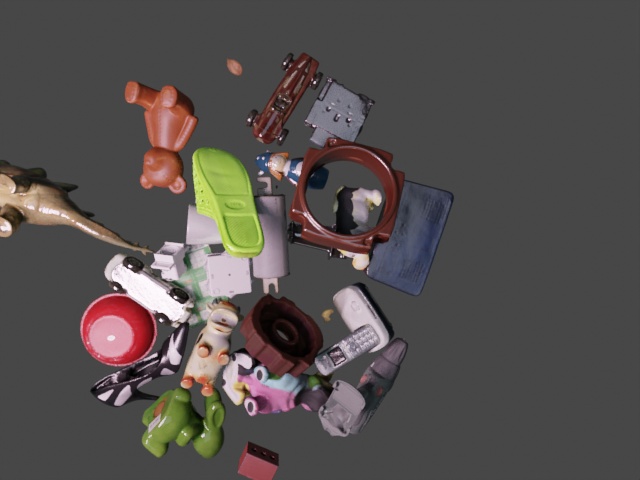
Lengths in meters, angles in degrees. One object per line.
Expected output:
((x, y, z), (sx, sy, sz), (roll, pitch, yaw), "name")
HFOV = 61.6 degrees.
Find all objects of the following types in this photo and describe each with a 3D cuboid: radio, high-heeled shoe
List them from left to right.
((-0.370, 0.249, 1.107), (0.145, 0.086, 0.248), (19, 111, -21), "high-heeled shoe")
((0.182, -0.009, 1.136), (0.131, 0.073, 0.229), (18, 93, -5), "radio")

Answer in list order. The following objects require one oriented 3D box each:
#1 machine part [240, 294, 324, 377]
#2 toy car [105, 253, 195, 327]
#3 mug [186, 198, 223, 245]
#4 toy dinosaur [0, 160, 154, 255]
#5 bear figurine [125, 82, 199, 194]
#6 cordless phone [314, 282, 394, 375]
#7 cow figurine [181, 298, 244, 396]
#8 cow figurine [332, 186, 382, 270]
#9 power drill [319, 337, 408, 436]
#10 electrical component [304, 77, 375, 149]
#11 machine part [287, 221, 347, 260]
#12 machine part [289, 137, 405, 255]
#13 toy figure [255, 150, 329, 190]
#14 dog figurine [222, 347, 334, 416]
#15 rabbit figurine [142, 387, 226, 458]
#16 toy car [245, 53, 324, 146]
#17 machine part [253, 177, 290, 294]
((-0.078, 0.194, 1.091), (0.179, 0.179, 0.056), (38, 118, -7), "machine part")
((-0.352, 0.104, 1.112), (0.202, 0.056, 0.073), (34, 99, 0), "toy car")
((-0.219, -0.039, 1.108), (0.107, 0.081, 0.109), (7, 71, -14), "mug")
((-0.542, -0.079, 1.009), (0.472, 0.198, 0.105), (31, 102, 3), "toy dinosaur")
((-0.317, -0.195, 1.057), (0.120, 0.132, 0.195), (14, 91, 18), "bear figurine")
((0.051, 0.189, 1.139), (0.184, 0.088, 0.146), (-34, 83, 7), "cordless phone")
((-0.216, 0.208, 1.109), (0.085, 0.127, 0.194), (20, 116, -14), "cow figurine")
((0.068, -0.026, 1.103), (0.098, 0.068, 0.167), (11, 77, -14), "cow figurine")
((0.089, 0.307, 1.107), (0.086, 0.207, 0.232), (32, 103, 18), "power drill")
((0.034, -0.250, 1.107), (0.115, 0.058, 0.134), (26, 93, -4), "electrical component")
((-0.002, -0.003, 1.140), (0.139, 0.039, 0.084), (13, 98, -8), "machine part")
((0.052, -0.084, 1.037), (0.201, 0.087, 0.201), (15, 79, 0), "machine part")
((-0.059, -0.148, 1.113), (0.154, 0.057, 0.064), (17, 51, -5), "toy figure")
((-0.074, 0.304, 1.142), (0.219, 0.192, 0.108), (14, 93, -40), "dog figurine")
((-0.269, 0.388, 1.144), (0.170, 0.121, 0.159), (41, 85, -25), "rabbit figurine")
((-0.071, -0.289, 1.099), (0.089, 0.053, 0.202), (33, 94, -3), "toy car")
((-0.104, -0.009, 1.113), (0.079, 0.079, 0.243), (-3, 95, -4), "machine part")
